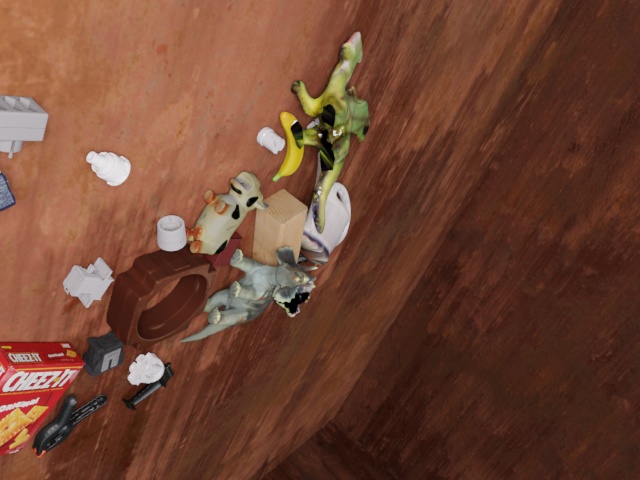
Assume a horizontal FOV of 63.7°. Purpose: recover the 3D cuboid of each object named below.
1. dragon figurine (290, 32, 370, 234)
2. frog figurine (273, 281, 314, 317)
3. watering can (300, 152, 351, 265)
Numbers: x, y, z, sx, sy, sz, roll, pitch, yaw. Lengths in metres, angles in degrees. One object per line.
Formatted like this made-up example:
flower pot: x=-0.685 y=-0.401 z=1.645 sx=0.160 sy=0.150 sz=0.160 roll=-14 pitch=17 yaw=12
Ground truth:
dragon figurine: x=0.051 y=-0.237 z=1.124 sx=0.246 sy=0.123 sz=0.403 roll=-28 pitch=126 yaw=-48
frog figurine: x=-0.080 y=0.139 z=1.582 sx=0.163 sy=0.122 sz=0.134 roll=-82 pitch=-176 yaw=-59
watering can: x=0.004 y=-0.069 z=1.380 sx=0.228 sy=0.104 sz=0.340 roll=-61 pitch=152 yaw=-21
